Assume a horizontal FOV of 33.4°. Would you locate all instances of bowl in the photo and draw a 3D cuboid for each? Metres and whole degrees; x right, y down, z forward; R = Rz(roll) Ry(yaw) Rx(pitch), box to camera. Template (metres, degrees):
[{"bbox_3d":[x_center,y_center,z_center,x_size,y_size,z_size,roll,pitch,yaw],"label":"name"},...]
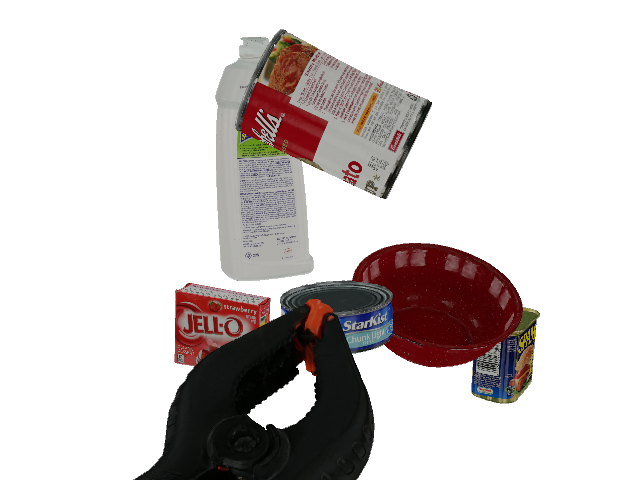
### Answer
[{"bbox_3d":[0.106,0.070,1.010,0.162,0.055,0.162,6,34,-4],"label":"bowl"}]

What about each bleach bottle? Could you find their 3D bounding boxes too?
[{"bbox_3d":[-0.060,-0.087,1.128,0.102,0.251,0.068,-7,16,-23],"label":"bleach bottle"}]

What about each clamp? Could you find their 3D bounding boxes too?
[{"bbox_3d":[-0.020,0.091,0.386,0.120,0.039,0.171,24,49,17],"label":"clamp"}]

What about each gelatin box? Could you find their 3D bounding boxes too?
[{"bbox_3d":[-0.092,0.084,0.994,0.089,0.073,0.030,9,17,19],"label":"gelatin box"}]

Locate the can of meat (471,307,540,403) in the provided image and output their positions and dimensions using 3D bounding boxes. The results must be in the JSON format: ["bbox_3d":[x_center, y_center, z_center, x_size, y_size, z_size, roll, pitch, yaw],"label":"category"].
[{"bbox_3d":[0.205,0.126,1.190,0.058,0.084,0.101,8,14,25],"label":"can of meat"}]

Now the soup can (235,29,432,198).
[{"bbox_3d":[0.008,-0.076,0.650,0.102,0.068,0.068,26,1,2],"label":"soup can"}]

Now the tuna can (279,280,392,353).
[{"bbox_3d":[0.013,0.058,0.809,0.086,0.034,0.086,-3,13,1],"label":"tuna can"}]
